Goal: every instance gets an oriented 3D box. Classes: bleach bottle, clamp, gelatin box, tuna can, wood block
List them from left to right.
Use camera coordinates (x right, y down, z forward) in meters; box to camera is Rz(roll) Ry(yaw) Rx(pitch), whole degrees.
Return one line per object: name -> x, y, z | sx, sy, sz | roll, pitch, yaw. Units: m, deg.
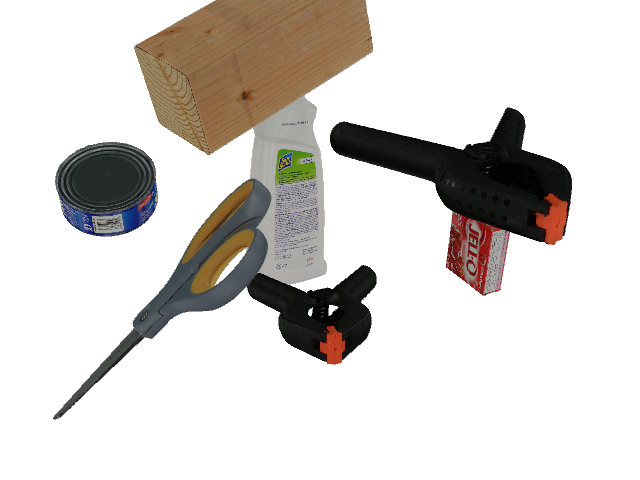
tuna can -> -0.184, -0.044, 0.927 | 0.086, 0.086, 0.034 | 0, -41, -2
wood block -> -0.059, -0.182, 1.015 | 0.205, 0.091, 0.090 | -35, 46, -23
bleach bottle -> -0.035, -0.073, 1.268 | 0.102, 0.251, 0.068 | -13, 30, -34
clamp -> -0.009, 0.060, 0.936 | 0.120, 0.039, 0.171 | -7, 16, 4
clamp -> 0.105, -0.051, 0.764 | 0.164, 0.036, 0.210 | -5, 26, -12
gelatin box -> 0.181, 0.007, 1.235 | 0.030, 0.089, 0.073 | -13, 32, -28

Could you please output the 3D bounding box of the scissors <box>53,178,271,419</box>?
scissors -> -0.093, 0.049, 0.633 | 0.016, 0.202, 0.096 | 37, 4, -25
